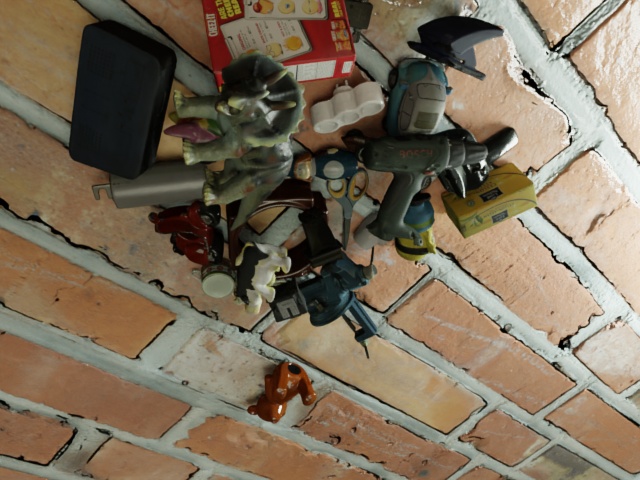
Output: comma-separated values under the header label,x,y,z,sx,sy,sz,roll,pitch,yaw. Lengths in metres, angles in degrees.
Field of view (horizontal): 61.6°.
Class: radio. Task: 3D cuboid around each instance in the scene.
label,x,y,z,sx,sy,sz,roll,pitch,yaw
radio,-0.321,-0.220,0.871,0.131,0.073,0.229,22,120,-1

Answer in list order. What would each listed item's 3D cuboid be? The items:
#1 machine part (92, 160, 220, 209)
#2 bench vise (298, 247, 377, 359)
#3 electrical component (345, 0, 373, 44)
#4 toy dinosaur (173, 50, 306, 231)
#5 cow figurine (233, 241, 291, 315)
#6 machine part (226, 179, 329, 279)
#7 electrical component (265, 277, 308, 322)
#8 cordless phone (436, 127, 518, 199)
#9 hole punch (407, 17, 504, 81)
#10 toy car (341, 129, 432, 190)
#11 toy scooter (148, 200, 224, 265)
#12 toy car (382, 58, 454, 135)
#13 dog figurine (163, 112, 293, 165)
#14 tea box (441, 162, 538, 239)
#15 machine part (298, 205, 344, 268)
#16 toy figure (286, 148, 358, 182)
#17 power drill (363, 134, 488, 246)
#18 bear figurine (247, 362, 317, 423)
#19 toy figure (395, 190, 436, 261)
label,x,y,z,sx,sy,sz,roll,pitch,yaw
machine part,-0.290,-0.104,0.984,0.243,0.079,0.079,-6,126,-8
bench vise,0.061,0.142,1.206,0.224,0.129,0.240,-29,109,17
electrical component,0.054,-0.380,0.903,0.063,0.021,0.093,2,125,-15
toy dinosaur,-0.105,-0.139,0.844,0.192,0.131,0.404,-10,156,1
cow figurine,-0.131,0.078,1.050,0.098,0.068,0.167,17,120,-24
machine part,-0.086,-0.017,1.091,0.201,0.087,0.200,-3,126,-10
electrical component,-0.067,0.139,1.138,0.075,0.048,0.119,-15,132,0
cordless phone,0.315,-0.187,1.084,0.184,0.089,0.146,-37,125,0
hole punch,0.232,-0.337,0.914,0.116,0.142,0.092,5,122,-30
toy car,0.133,-0.159,1.040,0.202,0.089,0.053,22,117,-25
toy scooter,-0.258,-0.015,1.045,0.135,0.075,0.183,2,144,-4
toy car,0.178,-0.243,0.983,0.109,0.103,0.161,4,122,-15
dog figurine,-0.155,-0.222,0.917,0.219,0.109,0.191,-3,127,-8
tea box,0.358,-0.085,1.142,0.170,0.098,0.068,-25,128,3
machine part,-0.002,-0.003,1.045,0.084,0.039,0.138,-15,129,3
toy figure,-0.006,-0.144,1.039,0.154,0.058,0.064,-5,93,-8
power drill,0.181,-0.094,0.990,0.232,0.086,0.207,6,120,-16
bear figurine,-0.105,0.410,1.368,0.120,0.132,0.195,20,112,-21
toy figure,0.201,-0.034,1.153,0.089,0.082,0.179,-3,135,11
